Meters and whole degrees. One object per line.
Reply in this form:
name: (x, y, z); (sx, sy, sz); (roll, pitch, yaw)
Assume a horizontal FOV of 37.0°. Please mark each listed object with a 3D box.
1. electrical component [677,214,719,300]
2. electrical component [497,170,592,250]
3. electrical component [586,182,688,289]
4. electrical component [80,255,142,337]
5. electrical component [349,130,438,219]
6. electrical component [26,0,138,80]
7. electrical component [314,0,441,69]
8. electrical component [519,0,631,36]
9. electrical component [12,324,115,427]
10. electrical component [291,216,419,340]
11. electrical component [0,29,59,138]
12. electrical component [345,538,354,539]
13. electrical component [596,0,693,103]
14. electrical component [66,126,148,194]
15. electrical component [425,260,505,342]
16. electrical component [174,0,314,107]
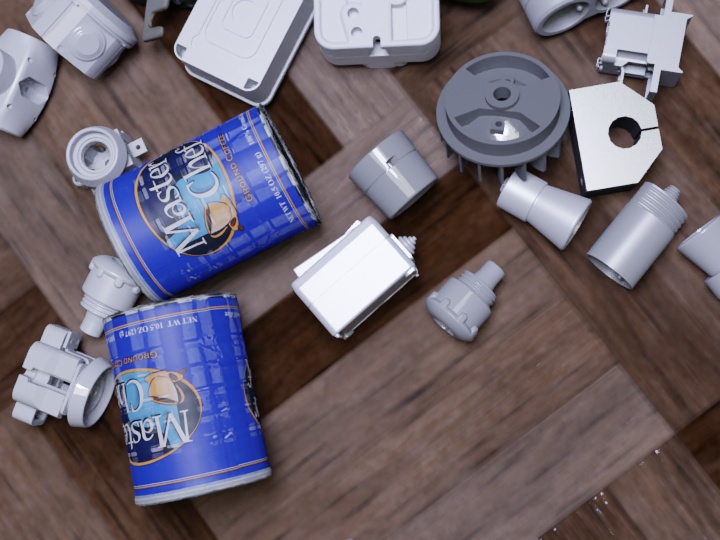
electrical component: (0.273, -0.009, 0.807); (0.045, 0.045, 0.055); (-38, 83, 1)
electrical component: (0.139, -0.050, 0.826); (0.065, 0.044, 0.044); (31, 88, 12)
electrical component: (0.214, -0.030, 0.815); (0.043, 0.043, 0.081); (39, 89, 7)
electrical component: (-0.200, 0.022, 0.850); (0.048, 0.048, 0.062); (29, 95, 7)
electrical component: (0.027, -0.072, 0.832); (0.055, 0.055, 0.047); (-41, 86, 1)
electrical component: (-0.221, -0.195, 0.854); (0.080, 0.080, 0.051); (45, 95, 7)
electrical component: (0.015, -0.192, 0.840); (0.095, 0.059, 0.053); (-2, 85, 5)
electrical component: (0.184, -0.243, 0.832); (0.138, 0.052, 0.073); (-23, 74, 3)
electrical component: (-0.228, 0.089, 0.840); (0.057, 0.058, 0.078); (20, 87, 9)
electrical component: (0.000, 0.000, 0.823); (0.096, 0.062, 0.061); (-41, 82, 1)
electrical component: (-0.287, -0.155, 0.856); (0.043, 0.079, 0.077); (22, 87, 23)
electrical component: (-0.028, 0.251, 0.811); (0.066, 0.047, 0.076); (-17, 84, 4)
electrical component: (0.218, -0.173, 0.828); (0.064, 0.042, 0.081); (11, 85, 8)
electrical component: (-0.203, -0.087, 0.853); (0.066, 0.055, 0.048); (-26, 83, 3)
electrical component: (0.084, 0.020, 0.823); (0.048, 0.048, 0.062); (42, 83, 7)
electrical component: (-0.086, -0.195, 0.851); (0.078, 0.057, 0.113); (27, 88, 7)
